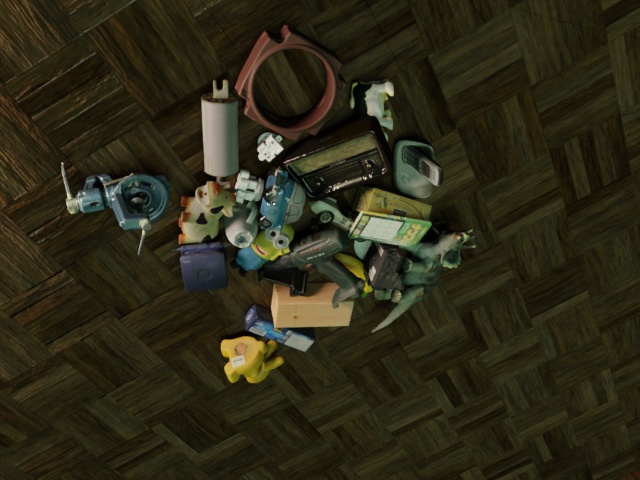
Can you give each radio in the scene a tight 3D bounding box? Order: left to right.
[{"bbox_3d":[0.045,-0.180,1.221,0.230,0.073,0.131,-16,129,25],"label":"radio"}]

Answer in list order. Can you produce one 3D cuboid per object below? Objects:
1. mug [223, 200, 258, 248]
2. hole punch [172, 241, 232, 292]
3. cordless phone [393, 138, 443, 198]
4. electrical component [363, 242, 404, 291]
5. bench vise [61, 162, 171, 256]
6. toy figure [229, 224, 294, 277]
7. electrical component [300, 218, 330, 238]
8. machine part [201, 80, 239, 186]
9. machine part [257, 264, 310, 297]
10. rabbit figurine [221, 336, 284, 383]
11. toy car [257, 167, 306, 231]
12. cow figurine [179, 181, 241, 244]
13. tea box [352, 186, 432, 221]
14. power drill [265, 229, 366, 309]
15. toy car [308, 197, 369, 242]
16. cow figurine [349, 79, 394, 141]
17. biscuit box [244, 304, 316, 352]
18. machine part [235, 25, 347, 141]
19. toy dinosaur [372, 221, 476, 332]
[{"bbox_3d":[-0.180,-0.036,1.284,0.080,0.107,0.109,31,113,-29],"label":"mug"},{"bbox_3d":[-0.281,0.065,1.310,0.142,0.092,0.115,-4,152,-6],"label":"hole punch"},{"bbox_3d":[0.245,-0.150,1.263,0.089,0.184,0.146,-11,124,-12],"label":"cordless phone"},{"bbox_3d":[0.161,0.062,1.395,0.058,0.115,0.134,11,120,-14],"label":"electrical component"},{"bbox_3d":[-0.416,-0.077,1.136,0.223,0.241,0.128,-4,120,-29],"label":"bench vise"},{"bbox_3d":[-0.145,0.014,1.342,0.180,0.089,0.082,-39,126,23],"label":"toy figure"},{"bbox_3d":[-0.004,-0.005,1.385,0.078,0.045,0.102,-11,126,29],"label":"electrical component"},{"bbox_3d":[-0.217,-0.228,1.171,0.079,0.079,0.243,-2,123,-12],"label":"machine part"},{"bbox_3d":[-0.097,0.100,1.418,0.139,0.084,0.039,20,146,-11],"label":"machine part"},{"bbox_3d":[-0.190,0.344,1.540,0.162,0.122,0.173,-25,137,-9],"label":"rabbit figurine"},{"bbox_3d":[-0.084,-0.092,1.244,0.103,0.109,0.161,13,144,-9],"label":"toy car"},{"bbox_3d":[-0.256,-0.062,1.234,0.127,0.085,0.194,0,149,-21],"label":"cow figurine"},{"bbox_3d":[0.178,-0.080,1.336,0.169,0.098,0.068,14,94,-19],"label":"tea box"},{"bbox_3d":[0.002,0.075,1.367,0.232,0.086,0.207,-30,108,28],"label":"power drill"},{"bbox_3d":[0.057,-0.057,1.345,0.201,0.074,0.056,26,114,-26],"label":"toy car"},{"bbox_3d":[0.117,-0.278,1.221,0.098,0.068,0.167,-4,120,-4],"label":"cow figurine"},{"bbox_3d":[-0.112,0.247,1.508,0.202,0.063,0.059,27,114,-26],"label":"biscuit box"},{"bbox_3d":[-0.061,-0.328,1.138,0.201,0.087,0.201,24,113,-25],"label":"machine part"},{"bbox_3d":[0.276,0.096,1.474,0.192,0.131,0.404,2,131,-24],"label":"toy dinosaur"}]
